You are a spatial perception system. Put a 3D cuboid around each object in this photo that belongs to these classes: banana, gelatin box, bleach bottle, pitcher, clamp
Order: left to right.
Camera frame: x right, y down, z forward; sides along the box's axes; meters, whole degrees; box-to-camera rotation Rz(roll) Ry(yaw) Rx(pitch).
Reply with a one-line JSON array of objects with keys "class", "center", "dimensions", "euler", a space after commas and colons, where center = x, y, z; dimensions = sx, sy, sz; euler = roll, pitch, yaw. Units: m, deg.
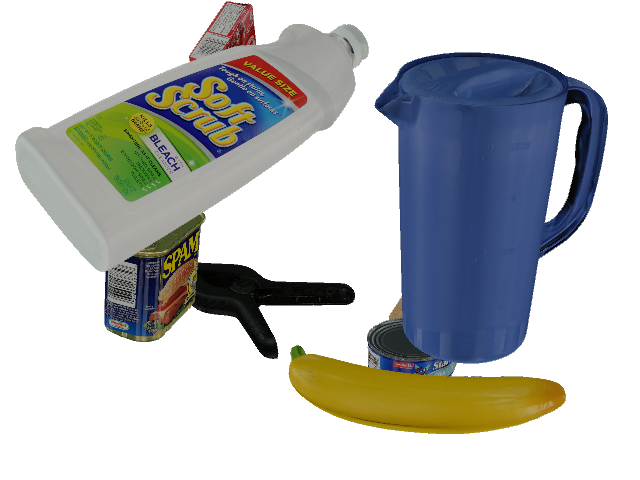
[{"class": "bleach bottle", "center": [-0.072, -0.085, 0.722], "dimensions": [0.250, 0.102, 0.068], "euler": [-36, -12, -26]}, {"class": "gelatin box", "center": [-0.088, -0.167, 0.994], "dimensions": [0.030, 0.089, 0.073], "euler": [14, -39, 15]}, {"class": "clamp", "center": [-0.087, 0.069, 1.224], "dimensions": [0.210, 0.036, 0.164], "euler": [14, 28, 24]}, {"class": "banana", "center": [0.057, 0.097, 0.701], "dimensions": [0.198, 0.037, 0.069], "euler": [8, 33, 23]}, {"class": "pitcher", "center": [0.136, -0.026, 0.880], "dimensions": [0.149, 0.243, 0.144], "euler": [17, 32, 30]}]

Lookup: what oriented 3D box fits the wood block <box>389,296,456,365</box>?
[{"class": "wood block", "center": [0.168, 0.113, 1.558], "dimensions": [0.091, 0.090, 0.205], "euler": [5, 20, 17]}]

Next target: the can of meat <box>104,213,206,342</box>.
[{"class": "can of meat", "center": [-0.139, 0.025, 0.889], "dimensions": [0.057, 0.084, 0.102], "euler": [14, 25, 14]}]

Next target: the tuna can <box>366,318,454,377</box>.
[{"class": "tuna can", "center": [0.088, 0.108, 1.029], "dimensions": [0.086, 0.034, 0.086], "euler": [-1, 22, 0]}]
